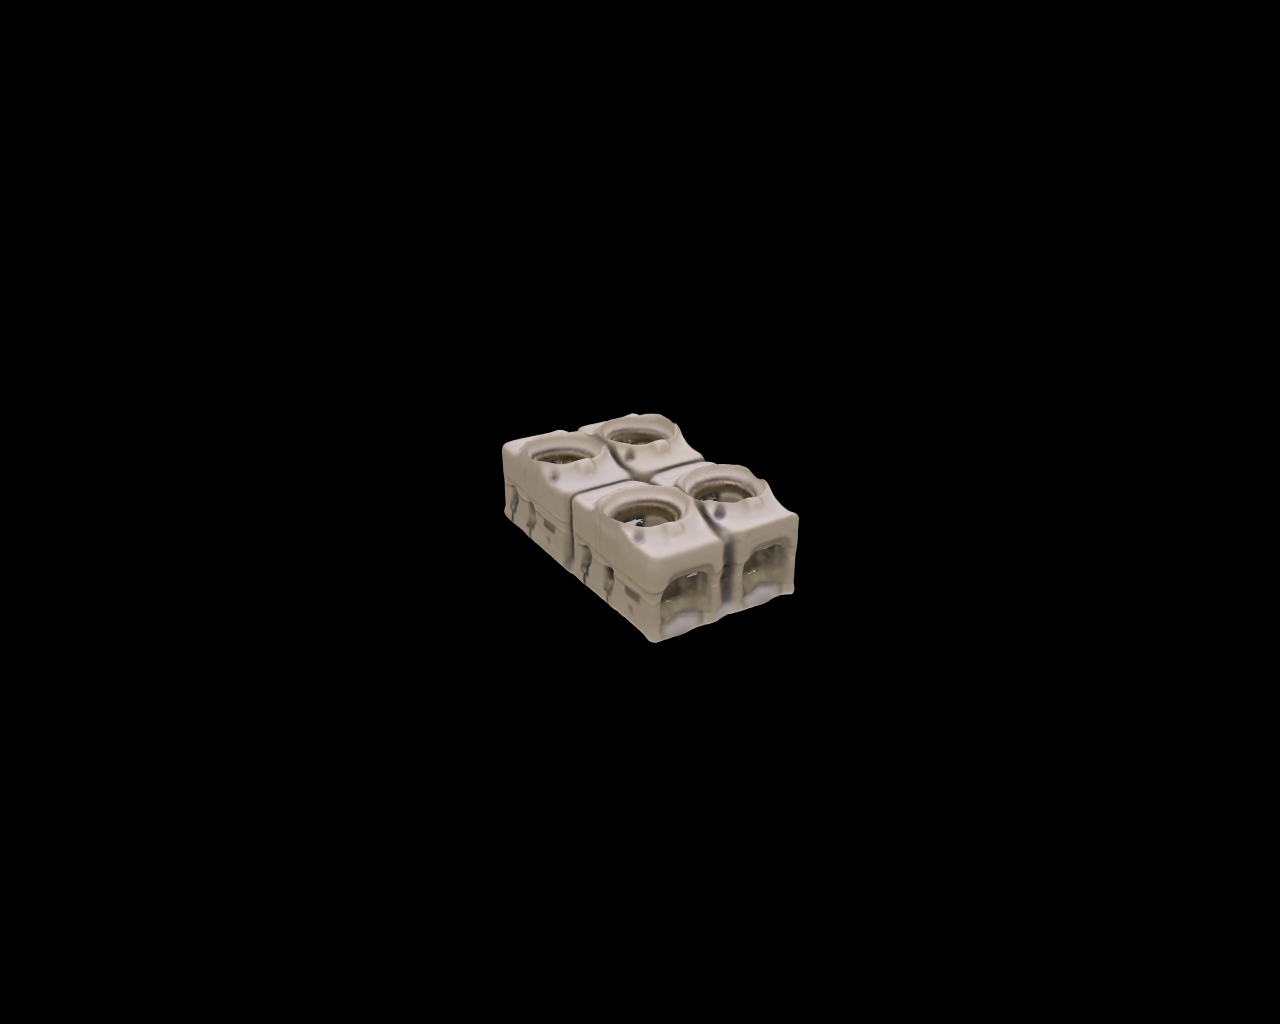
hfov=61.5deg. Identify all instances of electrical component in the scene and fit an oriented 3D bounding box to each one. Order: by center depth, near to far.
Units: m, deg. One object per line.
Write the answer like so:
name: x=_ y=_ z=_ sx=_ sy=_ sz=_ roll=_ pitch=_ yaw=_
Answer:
electrical component: x=0.001 y=-0.003 z=0.650 sx=0.105 sy=0.060 sz=0.186 roll=-16 pitch=31 yaw=-28
